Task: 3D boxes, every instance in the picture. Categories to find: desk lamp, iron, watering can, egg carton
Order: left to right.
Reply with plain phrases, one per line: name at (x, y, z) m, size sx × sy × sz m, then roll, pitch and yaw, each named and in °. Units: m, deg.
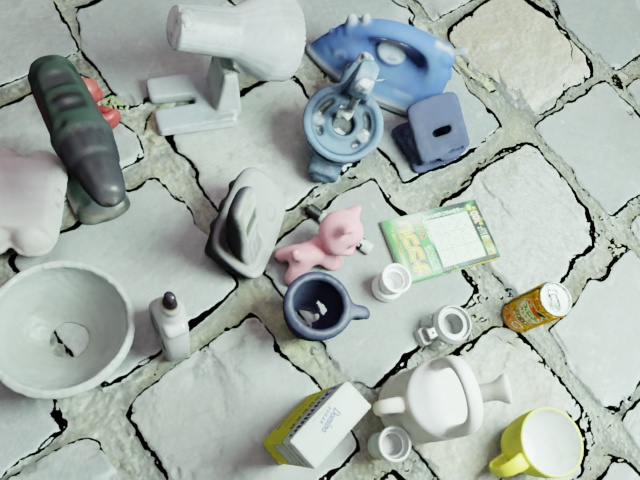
egg carton at (-0.391, -0.049, 0.747) m, size 0.107 × 0.069 × 0.150 m, roll 2°, pitch 68°, yaw -14°
desk lamp at (-0.139, -0.253, 0.818) m, size 0.204 × 0.213 × 0.118 m, roll -14°, pitch 72°, yaw -20°
iron at (0.111, -0.312, 0.949) m, size 0.258 × 0.141 × 0.119 m, roll 19°, pitch 65°, yaw -7°
watering can at (0.157, 0.198, 0.723) m, size 0.173 × 0.194 × 0.101 m, roll -26°, pitch 77°, yaw -23°

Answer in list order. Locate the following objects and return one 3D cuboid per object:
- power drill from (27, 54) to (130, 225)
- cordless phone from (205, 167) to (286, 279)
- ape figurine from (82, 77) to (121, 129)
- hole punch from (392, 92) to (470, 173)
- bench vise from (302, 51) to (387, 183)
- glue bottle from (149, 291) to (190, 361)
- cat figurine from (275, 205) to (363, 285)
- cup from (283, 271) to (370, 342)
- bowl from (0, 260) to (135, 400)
power drill at (-0.292, -0.104, 0.718) m, size 0.076 × 0.208 × 0.229 m, roll -24°, pitch 76°, yaw -22°
cordless phone at (-0.090, -0.041, 0.760) m, size 0.094 × 0.185 × 0.147 m, roll 19°, pitch 65°, yaw -7°
ape figurine at (-0.327, -0.193, 0.810) m, size 0.076 × 0.092 × 0.078 m, roll -36°, pitch 81°, yaw -25°
hole punch at (0.192, -0.178, 0.944) m, size 0.109 × 0.091 × 0.101 m, roll -23°, pitch 76°, yaw -22°
bench vise at (0.038, -0.214, 0.846) m, size 0.122 × 0.219 × 0.207 m, roll 5°, pitch 67°, yaw -13°
glue bottle at (-0.179, 0.093, 0.687) m, size 0.037 × 0.173 × 0.078 m, roll -20°, pitch 74°, yaw -21°
cat figurine at (0.007, 0.003, 0.805) m, size 0.128 × 0.117 × 0.067 m, roll -24°, pitch 76°, yaw -22°
cup at (0.001, 0.101, 0.776) m, size 0.118 × 0.095 × 0.091 m, roll 9°, pitch 66°, yaw -11°
bowl at (-0.312, 0.113, 0.698) m, size 0.168 × 0.074 × 0.167 m, roll 5°, pitch 67°, yaw -13°
